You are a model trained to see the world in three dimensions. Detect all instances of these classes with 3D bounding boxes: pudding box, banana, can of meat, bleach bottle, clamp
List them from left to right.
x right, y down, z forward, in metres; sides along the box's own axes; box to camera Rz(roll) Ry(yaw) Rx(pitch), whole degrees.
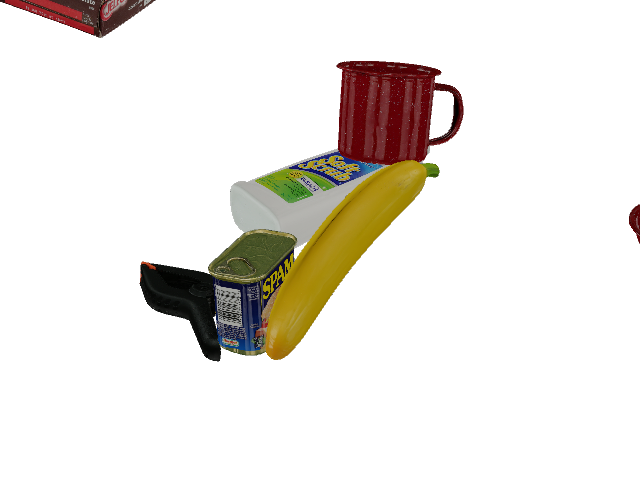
[{"bbox_3d":[-0.177,-0.202,0.815,0.090,0.039,0.113,22,36,11],"label":"pudding box"},{"bbox_3d":[-0.133,0.072,1.187,0.210,0.036,0.164,19,23,28],"label":"clamp"},{"bbox_3d":[-0.061,0.049,1.012,0.057,0.084,0.102,9,28,21],"label":"can of meat"},{"bbox_3d":[0.023,-0.071,1.258,0.250,0.068,0.103,-28,44,-29],"label":"bleach bottle"},{"bbox_3d":[0.020,0.007,0.796,0.037,0.198,0.069,39,-6,37],"label":"banana"}]

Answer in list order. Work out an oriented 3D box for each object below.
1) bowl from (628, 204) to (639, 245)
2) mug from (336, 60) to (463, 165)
[{"bbox_3d":[0.411,0.007,1.146,0.162,0.055,0.162,-1,26,0],"label":"bowl"},{"bbox_3d":[0.070,-0.114,0.957,0.117,0.081,0.093,1,16,-8],"label":"mug"}]
